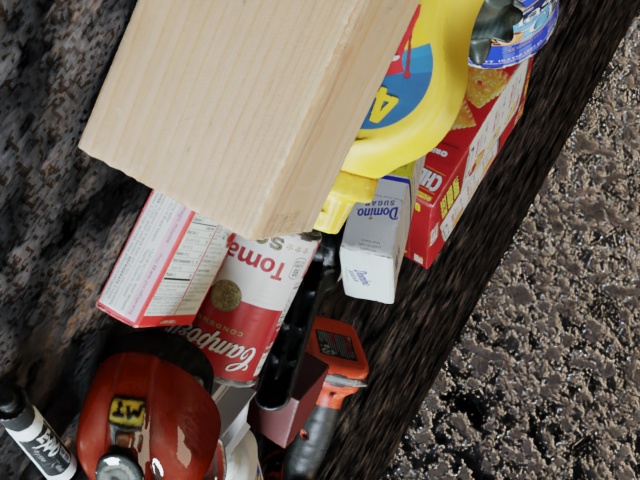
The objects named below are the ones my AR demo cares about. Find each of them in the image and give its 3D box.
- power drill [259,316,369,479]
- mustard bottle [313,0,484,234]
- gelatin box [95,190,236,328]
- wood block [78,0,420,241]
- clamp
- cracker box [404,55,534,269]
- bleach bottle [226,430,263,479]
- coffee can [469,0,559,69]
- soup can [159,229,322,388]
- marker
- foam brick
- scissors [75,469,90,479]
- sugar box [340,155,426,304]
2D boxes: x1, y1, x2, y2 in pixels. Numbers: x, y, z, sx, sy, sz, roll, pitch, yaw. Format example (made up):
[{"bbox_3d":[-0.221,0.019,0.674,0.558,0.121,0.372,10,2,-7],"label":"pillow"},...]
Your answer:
[{"bbox_3d":[-0.013,0.170,1.001,0.184,0.057,0.188,-113,-144,-68],"label":"power drill"},{"bbox_3d":[0.030,-0.096,0.529,0.058,0.096,0.192,0,110,-62],"label":"mustard bottle"},{"bbox_3d":[-0.076,0.002,0.575,0.089,0.030,0.073,-64,165,5],"label":"gelatin box"},{"bbox_3d":[-0.010,-0.113,0.461,0.206,0.091,0.090,-65,166,11],"label":"wood block"},{"bbox_3d":[-0.005,0.001,0.783,0.209,0.036,0.165,-61,158,-53],"label":"clamp"},{"bbox_3d":[0.132,-0.099,1.058,0.213,0.072,0.164,-57,165,-17],"label":"cracker box"},{"bbox_3d":[-0.079,0.207,0.835,0.251,0.068,0.102,95,8,-65],"label":"bleach bottle"},{"bbox_3d":[0.124,-0.194,0.772,0.103,0.103,0.140,-61,167,-3],"label":"coffee can"},{"bbox_3d":[-0.049,0.028,0.644,0.102,0.068,0.068,-65,166,10],"label":"soup can"},{"bbox_3d":[-0.144,0.099,0.538,0.020,0.020,0.121,-56,166,-23],"label":"marker"},{"bbox_3d":[-0.041,0.107,0.808,0.051,0.078,0.053,-42,156,-50],"label":"foam brick"},{"bbox_3d":[-0.172,0.214,0.667,0.096,0.016,0.202,-47,161,-50],"label":"scissors"},{"bbox_3d":[0.054,-0.050,0.820,0.093,0.048,0.176,81,24,-65],"label":"sugar box"}]
